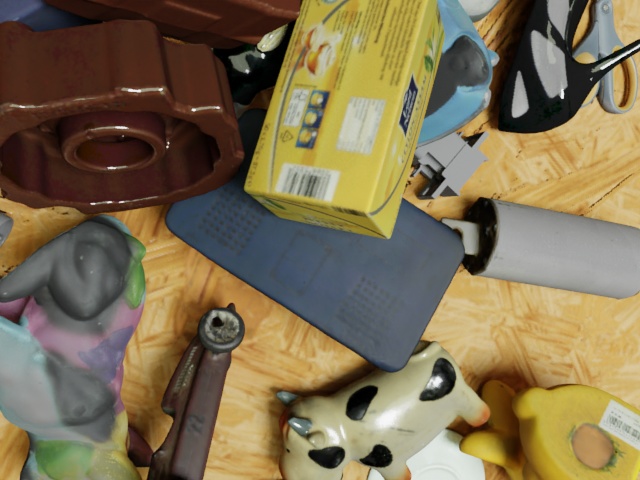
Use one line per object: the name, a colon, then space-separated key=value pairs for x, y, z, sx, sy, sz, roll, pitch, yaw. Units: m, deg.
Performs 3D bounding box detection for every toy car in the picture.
toy car: x=0.087 y=-0.169 z=0.476 sx=0.109 sy=0.103 sz=0.161 roll=-28 pitch=91 yaw=36
toy car: x=-0.103 y=0.144 z=0.431 sx=0.053 sy=0.089 sz=0.202 roll=13 pitch=57 yaw=-8

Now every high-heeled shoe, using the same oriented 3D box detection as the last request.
high-heeled shoe: x=0.201 y=-0.231 z=0.524 sx=0.145 sy=0.086 sz=0.248 roll=-26 pitch=79 yaw=24

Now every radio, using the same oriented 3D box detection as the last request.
radio: x=-0.001 y=-0.001 z=0.464 sx=0.230 sy=0.073 sz=0.131 roll=33 pitch=87 yaw=0

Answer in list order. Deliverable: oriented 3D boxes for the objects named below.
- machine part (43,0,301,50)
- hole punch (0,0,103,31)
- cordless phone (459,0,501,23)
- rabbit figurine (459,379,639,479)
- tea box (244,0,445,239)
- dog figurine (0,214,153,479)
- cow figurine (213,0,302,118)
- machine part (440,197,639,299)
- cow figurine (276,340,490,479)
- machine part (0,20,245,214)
machine part: x=-0.086 y=-0.229 z=0.313 sx=0.201 sy=0.087 sz=0.201 roll=-4 pitch=90 yaw=-47
hole punch: x=-0.205 y=-0.140 z=0.346 sx=0.092 sy=0.142 sz=0.116 roll=30 pitch=76 yaw=-16
cordless phone: x=0.119 y=-0.264 z=0.430 sx=0.146 sy=0.184 sz=0.088 roll=23 pitch=86 yaw=-12
rabbit figurine: x=0.220 y=0.213 z=0.515 sx=0.163 sy=0.173 sz=0.122 roll=21 pitch=61 yaw=20
tea box: x=0.021 y=-0.095 z=0.388 sx=0.098 sy=0.068 sz=0.169 roll=14 pitch=79 yaw=23
dog figurine: x=-0.187 y=0.112 z=0.446 sx=0.191 sy=0.108 sz=0.219 roll=-36 pitch=105 yaw=-9
cow figurine: x=-0.075 y=-0.136 z=0.448 sx=0.167 sy=0.098 sz=0.068 roll=-41 pitch=107 yaw=-5
machine part: x=0.230 y=0.009 z=0.530 sx=0.243 sy=0.079 sz=0.079 roll=10 pitch=93 yaw=-10
cow figurine: x=0.046 y=0.166 z=0.504 sx=0.195 sy=0.085 sz=0.127 roll=-36 pitch=106 yaw=-4
machine part: x=-0.136 y=-0.072 z=0.355 sx=0.179 sy=0.179 sz=0.056 roll=-8 pitch=74 yaw=-10
